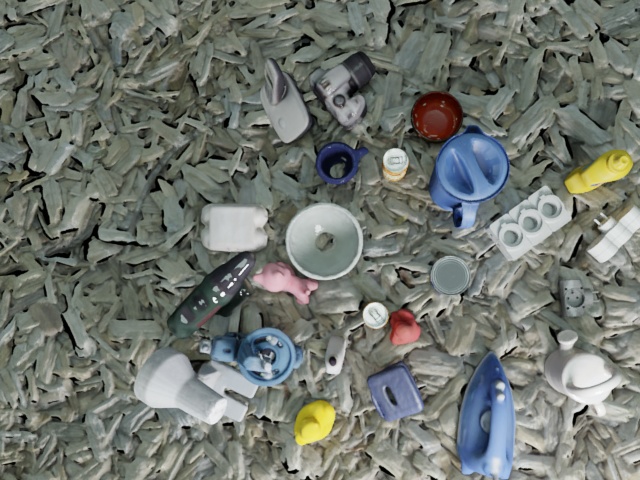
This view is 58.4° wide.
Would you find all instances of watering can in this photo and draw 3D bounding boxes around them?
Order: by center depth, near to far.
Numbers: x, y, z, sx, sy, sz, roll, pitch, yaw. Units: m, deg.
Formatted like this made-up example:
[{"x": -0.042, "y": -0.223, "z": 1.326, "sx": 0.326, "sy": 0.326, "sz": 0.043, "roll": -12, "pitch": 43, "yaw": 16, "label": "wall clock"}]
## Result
[{"x": 0.517, "y": 0.265, "z": 1.132, "sx": 0.173, "sy": 0.194, "sz": 0.101, "roll": 44, "pitch": 90, "yaw": 6, "label": "watering can"}]

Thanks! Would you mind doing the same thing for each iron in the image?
[{"x": 0.351, "y": 0.362, "z": 1.163, "sx": 0.118, "sy": 0.141, "sz": 0.258, "roll": 5, "pitch": 86, "yaw": 5, "label": "iron"}]

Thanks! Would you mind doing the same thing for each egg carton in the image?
[{"x": -0.189, "y": -0.027, "z": 1.265, "sx": 0.150, "sy": 0.069, "sz": 0.107, "roll": 0, "pitch": 86, "yaw": 4, "label": "egg carton"}]

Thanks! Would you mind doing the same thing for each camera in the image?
[{"x": 0.063, "y": -0.340, "z": 1.254, "sx": 0.137, "sy": 0.101, "sz": 0.143, "roll": -39, "pitch": 84, "yaw": 1, "label": "camera"}]

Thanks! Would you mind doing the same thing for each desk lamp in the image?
[{"x": -0.249, "y": 0.303, "z": 1.173, "sx": 0.203, "sy": 0.213, "sz": 0.118, "roll": 24, "pitch": 88, "yaw": 6, "label": "desk lamp"}]

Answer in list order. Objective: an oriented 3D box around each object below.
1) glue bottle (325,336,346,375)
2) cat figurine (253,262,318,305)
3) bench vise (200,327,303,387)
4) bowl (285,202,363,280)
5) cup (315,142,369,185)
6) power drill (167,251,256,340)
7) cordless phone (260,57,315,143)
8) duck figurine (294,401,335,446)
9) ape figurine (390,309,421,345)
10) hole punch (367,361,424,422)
[{"x": 0.030, "y": 0.243, "z": 1.178, "sx": 0.037, "sy": 0.173, "sz": 0.078, "roll": 6, "pitch": 86, "yaw": 5, "label": "glue bottle"}, {"x": -0.074, "y": 0.089, "z": 1.225, "sx": 0.127, "sy": 0.118, "sz": 0.067, "roll": 26, "pitch": 88, "yaw": 6, "label": "cat figurine"}, {"x": -0.147, "y": 0.247, "z": 1.167, "sx": 0.207, "sy": 0.220, "sz": 0.121, "roll": -10, "pitch": 85, "yaw": 4, "label": "bench vise"}, {"x": 0.011, "y": 0.004, "z": 1.246, "sx": 0.167, "sy": 0.075, "sz": 0.167, "roll": 0, "pitch": 86, "yaw": 4, "label": "bowl"}, {"x": 0.050, "y": -0.166, "z": 1.246, "sx": 0.117, "sy": 0.095, "sz": 0.092, "roll": -26, "pitch": 84, "yaw": 2, "label": "cup"}, {"x": -0.206, "y": 0.109, "z": 1.187, "sx": 0.229, "sy": 0.208, "sz": 0.075, "roll": -44, "pitch": 84, "yaw": 0, "label": "power drill"}, {"x": -0.079, "y": -0.299, "z": 1.219, "sx": 0.094, "sy": 0.185, "sz": 0.147, "roll": -30, "pitch": 84, "yaw": 2, "label": "cordless phone"}, {"x": -0.014, "y": 0.393, "z": 1.214, "sx": 0.077, "sy": 0.086, "sz": 0.104, "roll": 44, "pitch": 90, "yaw": 6, "label": "duck figurine"}, {"x": 0.177, "y": 0.189, "z": 1.213, "sx": 0.076, "sy": 0.092, "sz": 0.078, "roll": 36, "pitch": 89, "yaw": 6, "label": "ape figurine"}, {"x": 0.157, "y": 0.323, "z": 1.205, "sx": 0.101, "sy": 0.091, "sz": 0.108, "roll": -27, "pitch": 84, "yaw": 2, "label": "hole punch"}]
